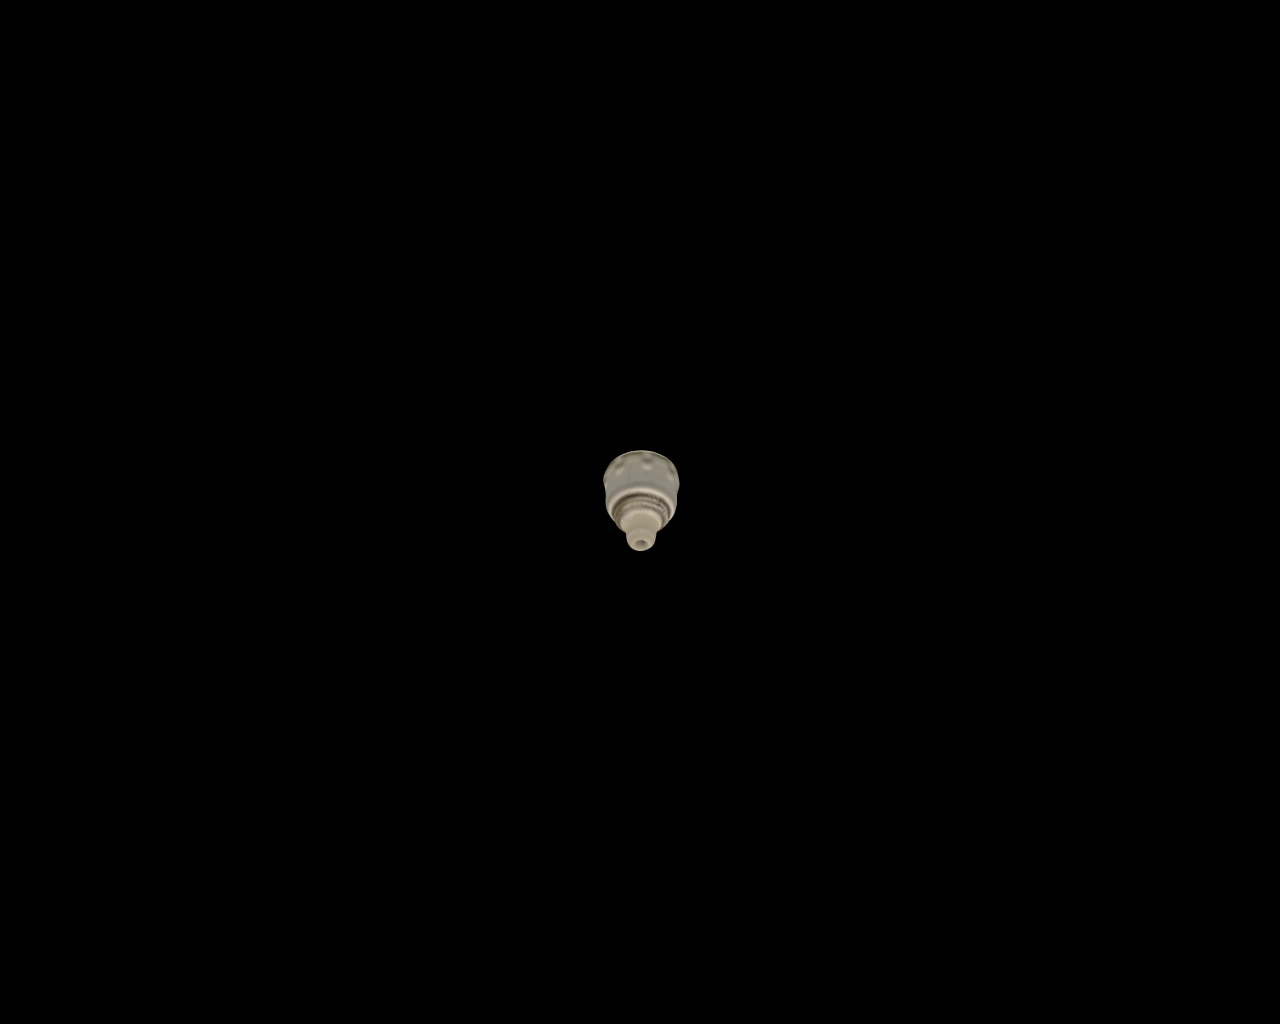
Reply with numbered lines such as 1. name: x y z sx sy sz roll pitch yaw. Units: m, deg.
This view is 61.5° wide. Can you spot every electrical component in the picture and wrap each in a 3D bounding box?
1. electrical component: 0.001 -0.003 0.650 0.048 0.062 0.048 0 -42 0
